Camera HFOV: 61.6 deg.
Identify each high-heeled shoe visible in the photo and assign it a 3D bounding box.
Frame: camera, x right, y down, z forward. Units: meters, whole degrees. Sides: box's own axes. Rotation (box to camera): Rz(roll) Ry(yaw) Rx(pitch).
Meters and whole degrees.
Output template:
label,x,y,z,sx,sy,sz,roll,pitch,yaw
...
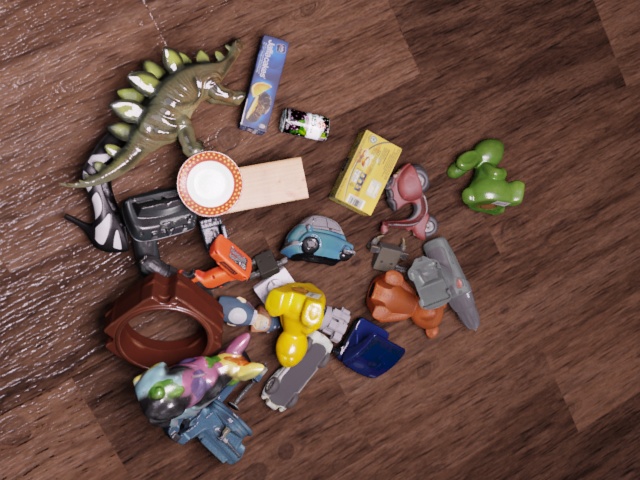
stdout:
label,x,y,z,sx,sy,sz,roll,pitch,yaw
high-heeled shoe,-0.418,-0.099,1.105,0.145,0.086,0.248,27,92,-15

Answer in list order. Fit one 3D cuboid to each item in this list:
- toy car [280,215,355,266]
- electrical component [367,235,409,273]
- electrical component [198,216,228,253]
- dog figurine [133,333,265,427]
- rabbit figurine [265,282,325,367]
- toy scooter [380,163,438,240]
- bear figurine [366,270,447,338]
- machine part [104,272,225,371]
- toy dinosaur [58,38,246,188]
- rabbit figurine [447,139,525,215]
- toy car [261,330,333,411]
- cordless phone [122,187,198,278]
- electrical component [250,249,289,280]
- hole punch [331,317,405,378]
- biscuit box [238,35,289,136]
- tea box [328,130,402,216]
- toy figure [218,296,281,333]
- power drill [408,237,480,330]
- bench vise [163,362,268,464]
label,x,y,z,sx,sy,sz,roll,pitch,yaw
toy car,-0.002,-0.004,1.186,0.161,0.109,0.103,8,74,-21
electrical component,0.159,0.032,1.251,0.102,0.045,0.078,8,120,-10
electrical component,-0.223,-0.011,1.128,0.048,0.119,0.074,-16,99,-13
dog figurine,-0.223,0.261,1.036,0.219,0.191,0.108,-28,70,-6
rabbit figurine,-0.057,0.180,1.148,0.122,0.162,0.173,10,98,2
toy scooter,0.192,-0.079,1.235,0.135,0.075,0.183,-17,101,-9
bear figurine,0.208,0.151,1.225,0.196,0.132,0.120,23,85,-6
machine part,-0.311,0.175,1.085,0.201,0.087,0.201,-34,124,15
toy dinosaur,-0.310,-0.251,1.081,0.198,0.105,0.471,41,74,-21
rabbit figurine,0.384,-0.157,1.267,0.159,0.121,0.170,6,74,-6
toy car,-0.051,0.296,1.215,0.073,0.056,0.201,41,86,-18
cordless phone,-0.328,-0.011,1.134,0.146,0.089,0.184,-18,119,-33
electrical component,-0.117,0.052,1.186,0.094,0.063,0.021,-24,140,0
hole punch,0.115,0.254,1.219,0.142,0.092,0.115,32,89,-32
biscuit box,-0.123,-0.332,1.159,0.059,0.063,0.202,14,90,-14
tea box,0.101,-0.150,1.213,0.098,0.068,0.169,28,86,-12
toy figure,-0.157,0.169,1.186,0.154,0.058,0.064,21,127,-14
power drill,0.284,0.104,1.200,0.086,0.207,0.232,-27,77,33
bench vise,-0.214,0.349,1.158,0.223,0.129,0.240,43,64,-1
